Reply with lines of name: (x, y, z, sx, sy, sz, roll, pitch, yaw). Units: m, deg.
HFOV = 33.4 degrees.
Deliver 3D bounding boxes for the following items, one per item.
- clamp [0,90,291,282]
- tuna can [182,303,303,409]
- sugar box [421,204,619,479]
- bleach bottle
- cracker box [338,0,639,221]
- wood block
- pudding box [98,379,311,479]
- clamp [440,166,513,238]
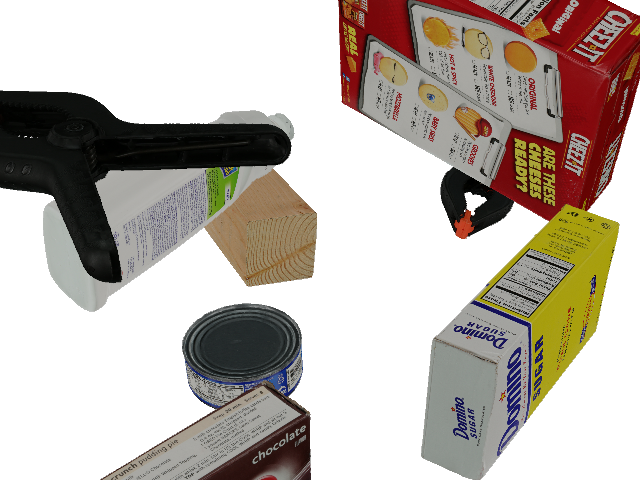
clamp: (-0.134, -0.054, 0.639, 0.210, 0.036, 0.164, 26, 41, 32)
tuna can: (-0.055, 0.084, 0.770, 0.086, 0.034, 0.086, -2, 34, 1)
sugar box: (0.125, 0.058, 0.651, 0.048, 0.093, 0.176, 20, 38, 26)
bleach bottle: (-0.121, -0.042, 0.937, 0.068, 0.103, 0.250, 37, 52, 26)
cracker box: (0.114, -0.124, 0.760, 0.214, 0.072, 0.164, 32, -28, 23)
wood block: (-0.086, -0.031, 1.362, 0.090, 0.090, 0.206, -7, 28, -22)
pudding box: (-0.056, 0.131, 0.507, 0.113, 0.090, 0.039, -30, 46, -34)
clamp: (0.169, -0.075, 1.159, 0.120, 0.039, 0.171, 23, 49, 19)
